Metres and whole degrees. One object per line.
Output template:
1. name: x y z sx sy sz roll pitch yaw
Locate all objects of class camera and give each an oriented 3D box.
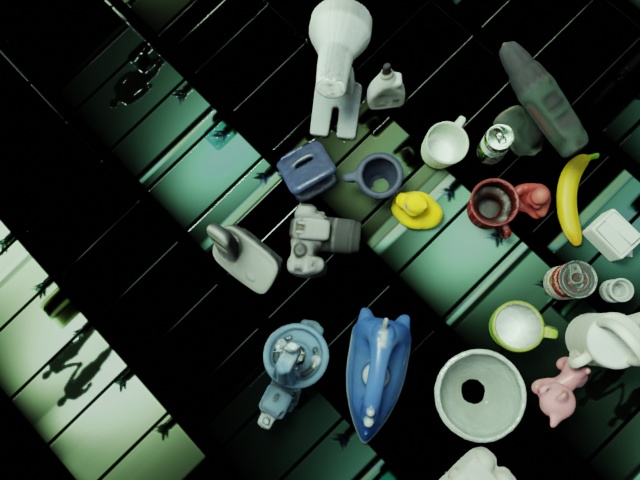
1. camera: 0.010 0.004 1.127 0.136 0.101 0.143 5 82 5

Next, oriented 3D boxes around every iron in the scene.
1. iron: 0.103 0.259 1.063 0.118 0.141 0.258 8 83 6

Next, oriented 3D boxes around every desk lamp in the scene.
1. desk lamp: 0.035 -0.327 1.115 0.118 0.213 0.203 6 82 6

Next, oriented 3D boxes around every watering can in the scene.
1. watering can: 0.522 0.172 1.015 0.101 0.194 0.173 35 86 9

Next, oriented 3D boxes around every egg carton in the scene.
1. egg carton: 0.280 0.462 1.057 0.107 0.069 0.150 44 87 9

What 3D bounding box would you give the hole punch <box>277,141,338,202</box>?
1. hole punch: -0.029 -0.143 1.156 0.108 0.091 0.101 -30 81 0

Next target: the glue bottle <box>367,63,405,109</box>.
1. glue bottle: 0.131 -0.305 1.124 0.078 0.173 0.037 -5 81 4

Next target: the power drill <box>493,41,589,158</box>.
1. power drill: 0.396 -0.242 1.077 0.075 0.208 0.229 -37 81 -1

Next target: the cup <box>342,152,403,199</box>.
1. cup: 0.105 -0.118 1.140 0.117 0.095 0.092 -3 82 4

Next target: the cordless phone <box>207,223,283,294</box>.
1. cordless phone: -0.150 0.030 1.093 0.147 0.185 0.094 34 86 9

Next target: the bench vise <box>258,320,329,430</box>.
1. bench vise: -0.050 0.247 1.037 0.121 0.220 0.207 6 82 6

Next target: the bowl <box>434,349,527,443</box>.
1. bowl: 0.295 0.288 1.077 0.167 0.075 0.167 -1 82 5

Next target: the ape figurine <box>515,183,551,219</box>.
1. ape figurine: 0.417 -0.081 1.111 0.076 0.092 0.078 -25 81 1

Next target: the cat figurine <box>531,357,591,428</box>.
1. cat figurine: 0.444 0.277 1.045 0.128 0.118 0.067 -44 81 -2

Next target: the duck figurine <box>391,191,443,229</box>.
1. duck figurine: 0.193 -0.064 1.130 0.104 0.086 0.077 22 84 7
